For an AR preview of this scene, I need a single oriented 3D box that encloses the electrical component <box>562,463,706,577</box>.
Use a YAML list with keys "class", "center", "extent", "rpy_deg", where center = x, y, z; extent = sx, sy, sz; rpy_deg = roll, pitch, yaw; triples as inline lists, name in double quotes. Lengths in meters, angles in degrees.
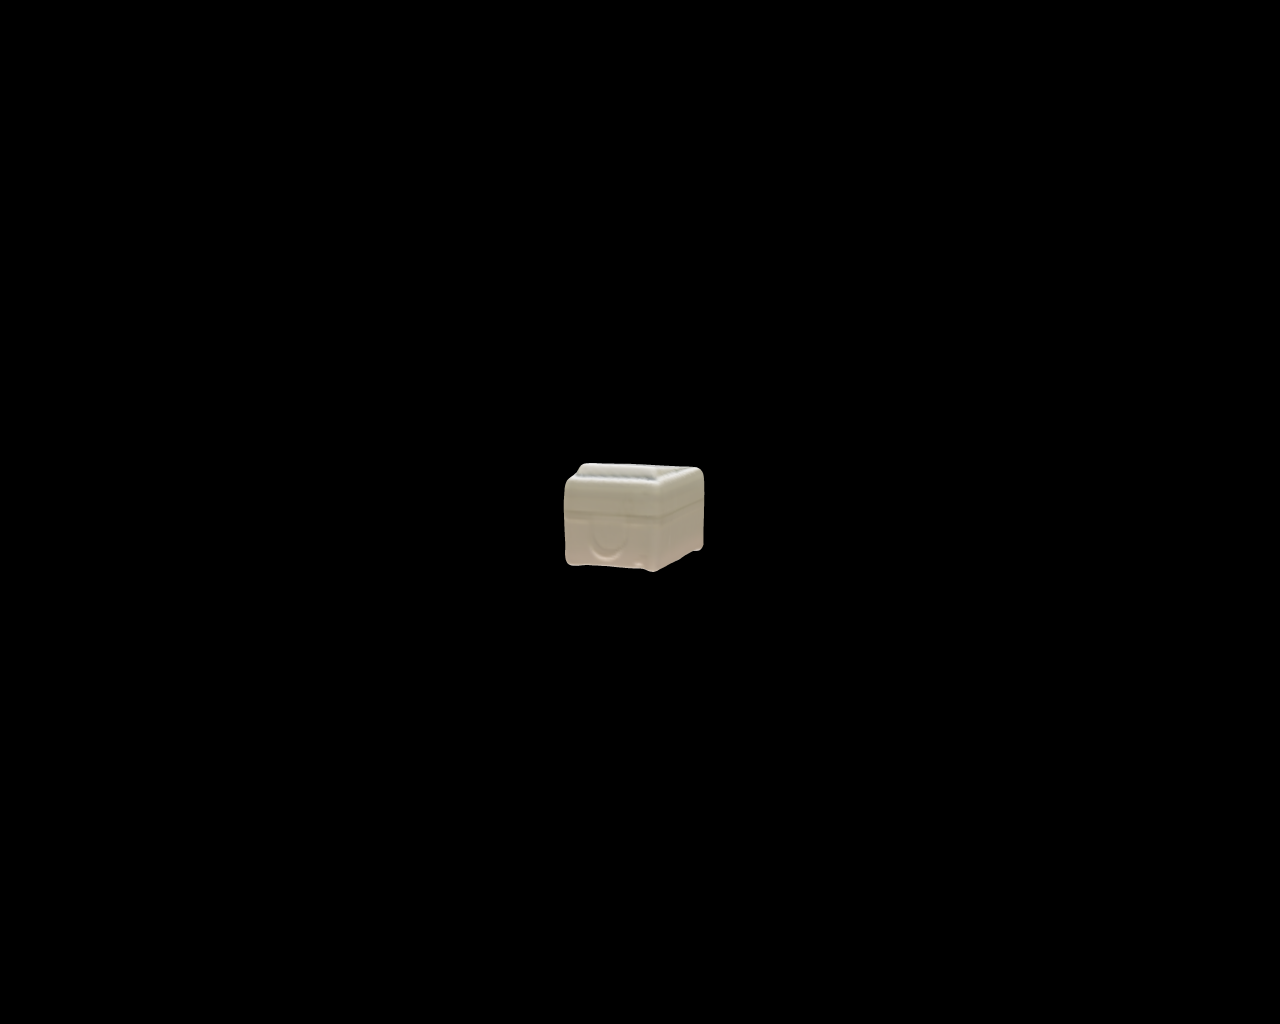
- class: "electrical component"
  center: [0.001, -0.003, 0.650]
  extent: [0.062, 0.061, 0.096]
  rpy_deg: [4, 10, 23]
